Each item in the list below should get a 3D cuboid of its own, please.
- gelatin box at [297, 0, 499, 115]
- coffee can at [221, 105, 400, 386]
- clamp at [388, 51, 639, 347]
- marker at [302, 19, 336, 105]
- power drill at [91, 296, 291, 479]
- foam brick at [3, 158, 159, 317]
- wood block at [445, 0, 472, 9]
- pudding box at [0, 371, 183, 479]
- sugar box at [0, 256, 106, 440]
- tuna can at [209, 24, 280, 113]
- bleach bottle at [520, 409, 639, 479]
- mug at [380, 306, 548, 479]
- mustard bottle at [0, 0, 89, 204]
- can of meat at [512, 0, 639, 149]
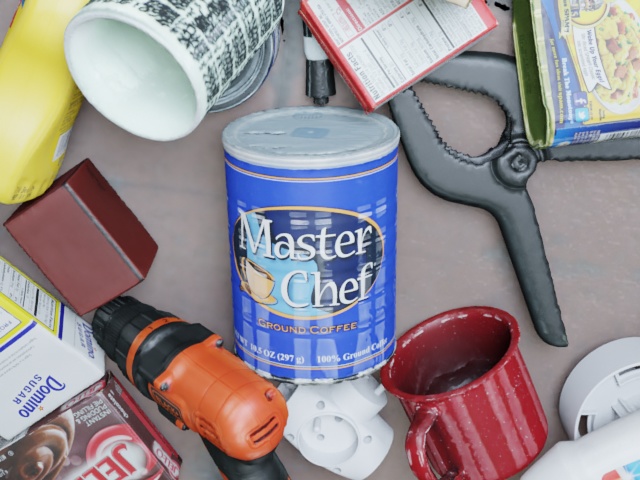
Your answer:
[{"bbox_3d":[0.043,-0.125,0.602,0.089,0.030,0.073,-34,90,-2],"label":"gelatin box"},{"bbox_3d":[-0.004,0.001,0.638,0.103,0.102,0.140,0,113,3],"label":"coffee can"},{"bbox_3d":[0.117,-0.039,0.647,0.210,0.036,0.165,28,103,-6],"label":"clamp"},{"bbox_3d":[-0.002,-0.139,0.626,0.020,0.020,0.121,-2,112,4],"label":"marker"},{"bbox_3d":[-0.067,0.130,0.686,0.057,0.185,0.187,-38,127,-21],"label":"power drill"},{"bbox_3d":[-0.148,-0.002,0.673,0.051,0.053,0.078,-32,106,15],"label":"foam brick"},{"bbox_3d":[0.000,-0.202,0.534,0.206,0.090,0.091,23,120,7],"label":"wood block"},{"bbox_3d":[-0.167,0.156,0.746,0.114,0.039,0.090,-30,108,15],"label":"pudding box"},{"bbox_3d":[-0.230,0.050,0.678,0.093,0.048,0.176,-33,128,16],"label":"sugar box"},{"bbox_3d":[-0.067,-0.119,0.629,0.086,0.033,0.086,1,113,3],"label":"tuna can"},{"bbox_3d":[0.226,0.143,0.645,0.251,0.068,0.102,-24,103,10],"label":"bleach bottle"},{"bbox_3d":[0.090,0.108,0.675,0.093,0.117,0.081,-6,121,38],"label":"mug"},{"bbox_3d":[-0.145,-0.119,0.600,0.058,0.096,0.192,27,111,-7],"label":"mustard bottle"},{"bbox_3d":[0.156,-0.103,0.592,0.084,0.057,0.102,-7,90,-2],"label":"can of meat"}]
